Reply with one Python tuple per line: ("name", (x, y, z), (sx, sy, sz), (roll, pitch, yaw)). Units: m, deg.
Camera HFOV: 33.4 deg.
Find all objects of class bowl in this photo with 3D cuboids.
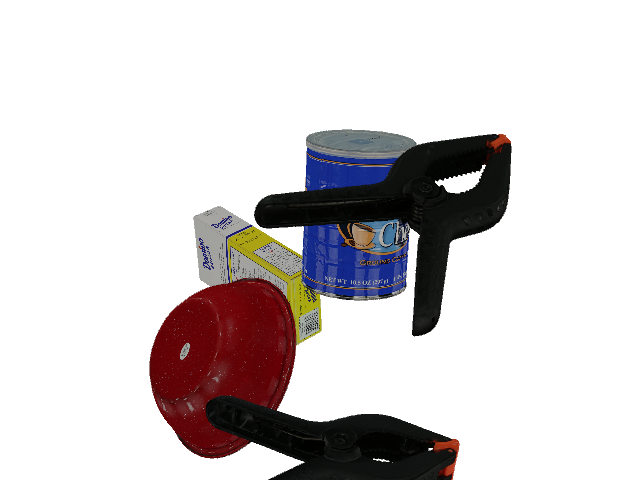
("bowl", (-0.096, 0.100, 0.905), (0.055, 0.162, 0.162), (26, -18, -40))

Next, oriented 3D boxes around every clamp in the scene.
("clamp", (0.006, 0.148, 0.687), (0.171, 0.039, 0.120), (4, 34, -1))
("clamp", (0.080, -0.018, 0.789), (0.209, 0.036, 0.165), (-27, 52, -29))

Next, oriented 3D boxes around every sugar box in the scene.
("sugar box", (-0.072, 0.036, 1.201), (0.048, 0.093, 0.176), (-25, 41, -31))

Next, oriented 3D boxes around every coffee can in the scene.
("coffee can", (0.035, -0.026, 1.006), (0.103, 0.140, 0.103), (2, 17, -1))
